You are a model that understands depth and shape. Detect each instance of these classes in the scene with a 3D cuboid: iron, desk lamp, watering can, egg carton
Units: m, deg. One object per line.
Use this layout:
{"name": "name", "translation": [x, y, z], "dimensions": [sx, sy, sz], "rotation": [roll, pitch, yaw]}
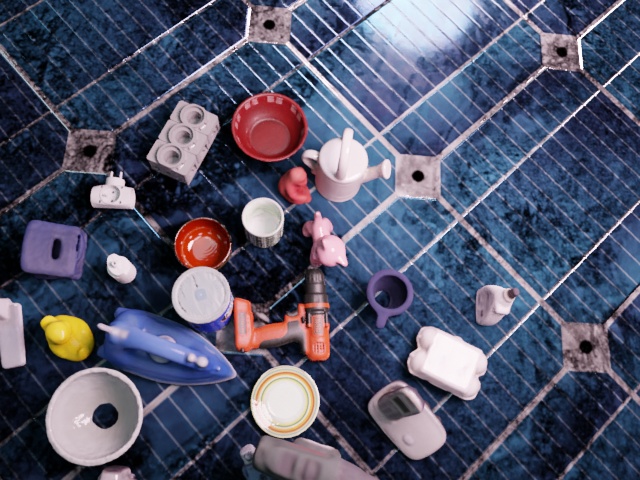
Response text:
{"name": "iron", "translation": [-0.278, 0.202, 1.046], "dimensions": [0.258, 0.141, 0.119], "rotation": [18, 73, 0]}
{"name": "desk lamp", "translation": [-0.610, 0.121, 1.002], "dimensions": [0.118, 0.213, 0.203], "rotation": [-13, 75, -8]}
{"name": "watering can", "translation": [0.053, -0.156, 1.151], "dimensions": [0.173, 0.194, 0.101], "rotation": [-9, 75, -7]}
{"name": "egg carton", "translation": [0.249, 0.239, 1.119], "dimensions": [0.150, 0.069, 0.107], "rotation": [25, 73, 2]}

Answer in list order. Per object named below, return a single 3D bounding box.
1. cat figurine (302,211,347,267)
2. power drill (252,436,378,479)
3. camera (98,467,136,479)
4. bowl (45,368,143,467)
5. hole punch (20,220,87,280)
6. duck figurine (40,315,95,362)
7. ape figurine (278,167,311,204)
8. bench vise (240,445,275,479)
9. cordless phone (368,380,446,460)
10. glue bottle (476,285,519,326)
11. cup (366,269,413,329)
{"name": "cat figurine", "translation": [0.010, 0.004, 1.141], "dimensions": [0.067, 0.117, 0.128], "rotation": [-15, 76, -9]}
{"name": "power drill", "translation": [-0.001, 0.393, 0.980], "dimensions": [0.229, 0.208, 0.076], "rotation": [17, 73, 0]}
{"name": "camera", "translation": [-0.323, 0.470, 0.985], "dimensions": [0.137, 0.101, 0.143], "rotation": [5, 73, -3]}
{"name": "bowl", "translation": [-0.398, 0.318, 1.036], "dimensions": [0.167, 0.074, 0.167], "rotation": [1, 74, -5]}
{"name": "hole punch", "translation": [-0.510, 0.019, 1.104], "dimensions": [0.101, 0.091, 0.108], "rotation": [2, 74, -4]}
{"name": "duck figurine", "translation": [-0.474, 0.179, 1.064], "dimensions": [0.104, 0.086, 0.077], "rotation": [40, 75, 7]}
{"name": "ape figurine", "translation": [-0.049, -0.120, 1.185], "dimensions": [0.076, 0.092, 0.078], "rotation": [17, 73, 0]}
{"name": "bench vise", "translation": [-0.075, 0.448, 0.951], "dimensions": [0.207, 0.219, 0.121], "rotation": [36, 74, 6]}
{"name": "cordless phone", "translation": [0.167, 0.322, 1.027], "dimensions": [0.094, 0.185, 0.147], "rotation": [-42, 81, -14]}
{"name": "glue bottle", "translation": [0.346, 0.118, 1.108], "dimensions": [0.037, 0.173, 0.078], "rotation": [8, 73, -2]}
{"name": "cup", "translation": [0.127, 0.124, 1.128], "dimensions": [0.091, 0.095, 0.118], "rotation": [17, 73, 0]}
